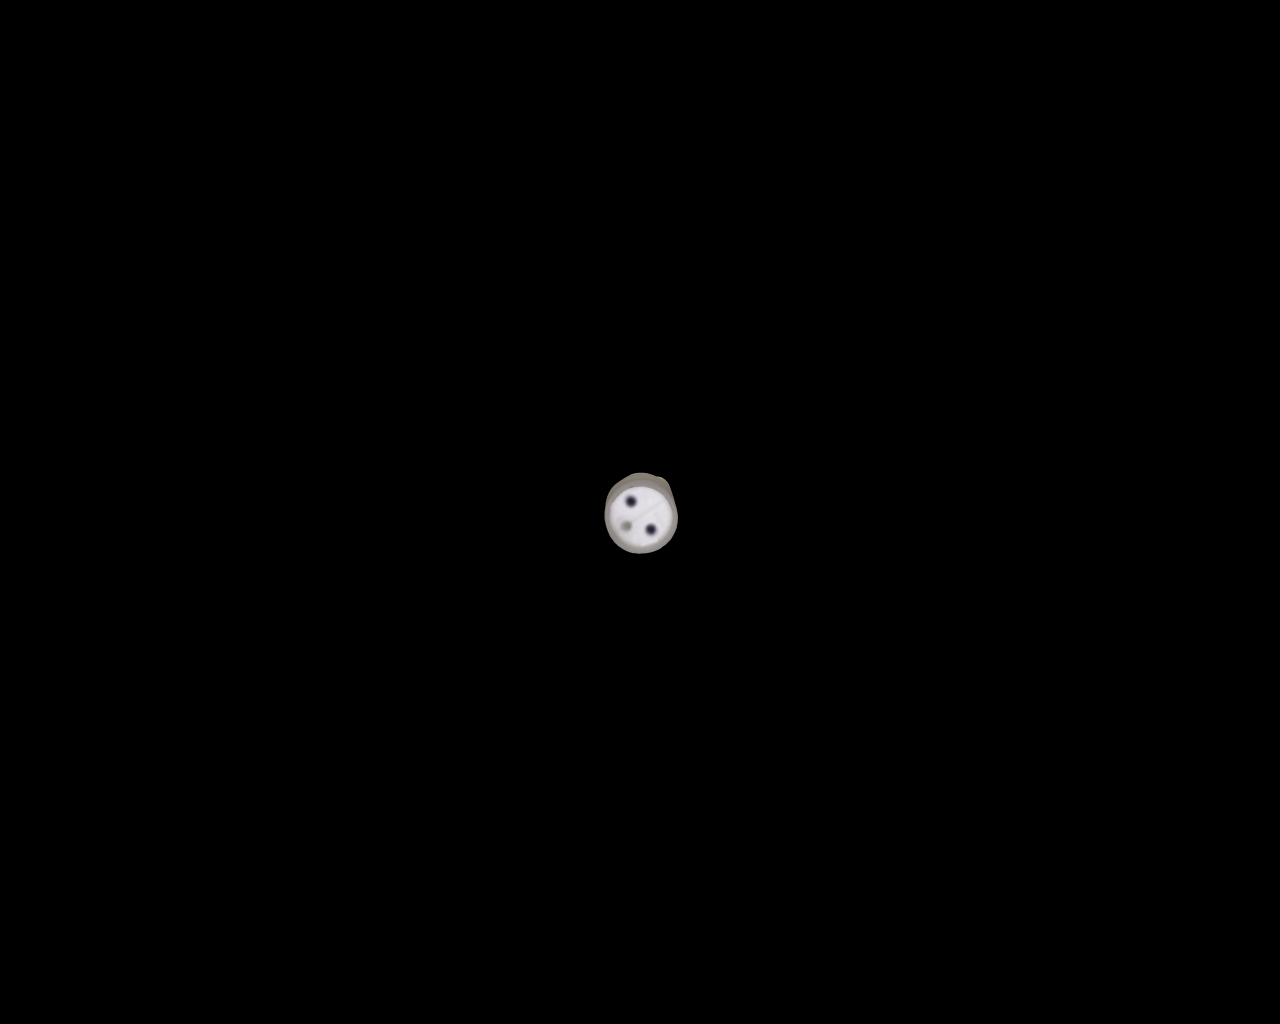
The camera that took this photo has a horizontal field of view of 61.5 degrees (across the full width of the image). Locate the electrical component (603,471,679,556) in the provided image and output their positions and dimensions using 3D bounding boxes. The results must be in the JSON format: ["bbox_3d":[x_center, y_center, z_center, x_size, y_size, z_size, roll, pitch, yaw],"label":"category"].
[{"bbox_3d":[0.001,-0.003,0.650,0.043,0.043,0.081,0,9,0],"label":"electrical component"}]
